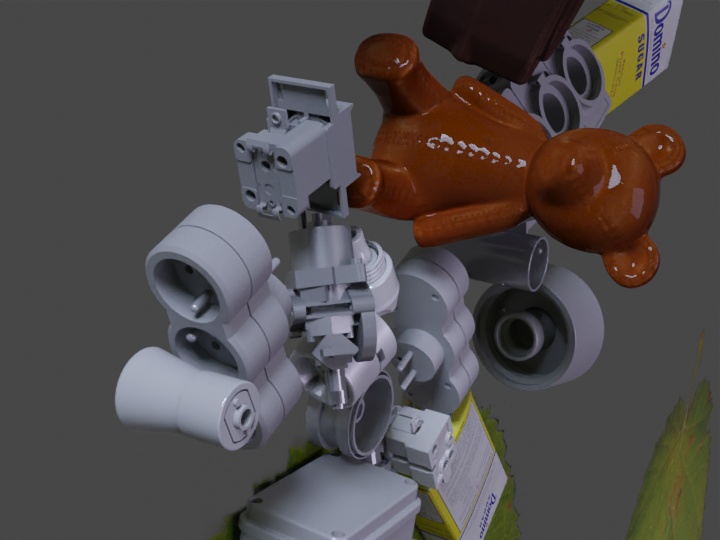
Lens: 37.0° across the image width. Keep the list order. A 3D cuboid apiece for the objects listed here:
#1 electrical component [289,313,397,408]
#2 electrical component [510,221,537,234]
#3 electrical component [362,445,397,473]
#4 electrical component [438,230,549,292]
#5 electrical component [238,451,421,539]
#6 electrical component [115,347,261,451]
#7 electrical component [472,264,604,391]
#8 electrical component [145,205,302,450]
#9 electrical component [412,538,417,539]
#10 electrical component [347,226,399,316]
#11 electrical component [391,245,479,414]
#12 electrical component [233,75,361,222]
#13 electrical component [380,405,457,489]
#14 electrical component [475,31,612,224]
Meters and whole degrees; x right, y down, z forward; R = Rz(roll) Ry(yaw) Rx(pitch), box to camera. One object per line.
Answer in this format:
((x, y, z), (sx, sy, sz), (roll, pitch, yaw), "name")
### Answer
((-0.012, 0.054, 0.678), (0.047, 0.055, 0.055), (-52, 143, -34), "electrical component")
((0.129, -0.068, 0.904), (0.081, 0.042, 0.063), (-39, 131, -51), "electrical component")
((0.006, 0.146, 0.761), (0.048, 0.048, 0.062), (-24, 115, -57), "electrical component")
((0.112, -0.010, 0.858), (0.079, 0.077, 0.043), (7, 94, -63), "electrical component")
((-0.019, 0.167, 0.686), (0.113, 0.078, 0.057), (-17, 119, -59), "electrical component")
((-0.083, 0.066, 0.535), (0.044, 0.065, 0.044), (-29, 124, -54), "electrical component")
((0.147, 0.052, 0.923), (0.060, 0.108, 0.108), (-15, 115, -53), "electrical component")
((-0.061, 0.023, 0.574), (0.073, 0.052, 0.138), (-51, 143, -41), "electrical component")
((0.028, 0.234, 0.846), (0.040, 0.040, 0.046), (22, 75, -62), "electrical component")
((0.000, 0.000, 0.688), (0.043, 0.043, 0.062), (-56, 144, -35), "electrical component")
((0.046, 0.056, 0.789), (0.073, 0.052, 0.138), (-52, 143, -40), "electrical component")
((-0.036, -0.063, 0.598), (0.064, 0.042, 0.081), (-42, 136, -43), "electrical component")
((0.037, 0.128, 0.797), (0.048, 0.055, 0.066), (-54, 145, -37), "electrical component")
((0.131, -0.115, 0.828), (0.089, 0.062, 0.150), (51, 51, -21), "electrical component")
